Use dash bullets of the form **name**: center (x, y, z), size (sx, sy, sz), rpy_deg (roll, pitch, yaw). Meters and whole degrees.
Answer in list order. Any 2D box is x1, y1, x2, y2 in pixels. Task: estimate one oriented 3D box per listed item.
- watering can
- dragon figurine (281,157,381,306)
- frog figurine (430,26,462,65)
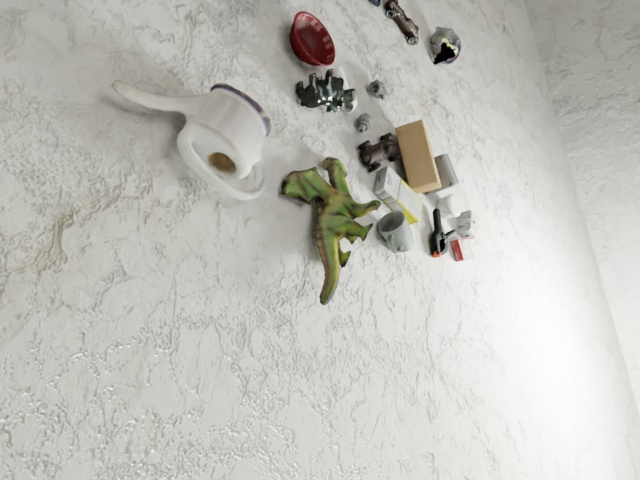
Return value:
- **watering can**: center (-0.220, -0.232, 1.017), size (0.343, 0.103, 0.230), rpy_deg (44, 44, -27)
- **dragon figurine**: center (0.004, -0.062, 1.222), size (0.242, 0.120, 0.420), rpy_deg (38, 44, -8)
- **frog figurine**: center (0.511, -0.795, 2.091), size (0.163, 0.122, 0.134), rpy_deg (-79, 165, -44)
